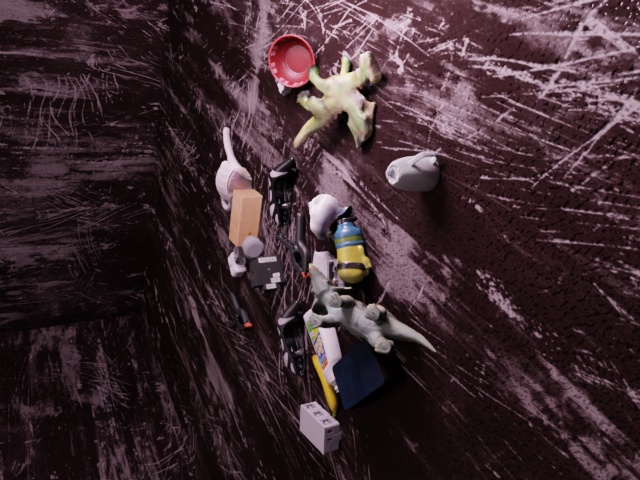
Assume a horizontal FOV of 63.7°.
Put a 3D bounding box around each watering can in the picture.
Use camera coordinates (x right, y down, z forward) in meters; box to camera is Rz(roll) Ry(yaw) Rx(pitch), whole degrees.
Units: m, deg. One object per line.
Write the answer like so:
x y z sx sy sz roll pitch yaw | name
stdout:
-0.361 -0.278 2.106 0.226 0.104 0.344 25 115 55 | watering can

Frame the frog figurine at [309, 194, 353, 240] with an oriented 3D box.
0.005 -0.076 1.502 0.161 0.124 0.134 35 143 39 | frog figurine

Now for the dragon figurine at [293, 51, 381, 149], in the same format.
0.053 -0.349 1.419 0.247 0.123 0.401 55 139 30 | dragon figurine
